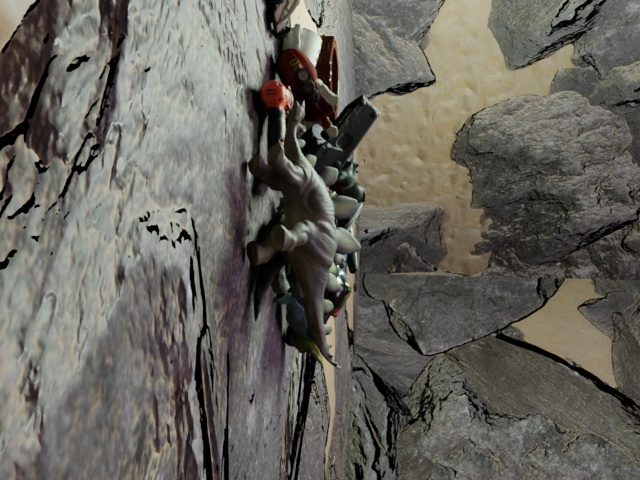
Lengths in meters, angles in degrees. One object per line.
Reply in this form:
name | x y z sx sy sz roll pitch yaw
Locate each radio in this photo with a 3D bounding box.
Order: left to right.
radio | 0.055 -0.260 1.389 0.229 0.073 0.131 -56 -166 -13

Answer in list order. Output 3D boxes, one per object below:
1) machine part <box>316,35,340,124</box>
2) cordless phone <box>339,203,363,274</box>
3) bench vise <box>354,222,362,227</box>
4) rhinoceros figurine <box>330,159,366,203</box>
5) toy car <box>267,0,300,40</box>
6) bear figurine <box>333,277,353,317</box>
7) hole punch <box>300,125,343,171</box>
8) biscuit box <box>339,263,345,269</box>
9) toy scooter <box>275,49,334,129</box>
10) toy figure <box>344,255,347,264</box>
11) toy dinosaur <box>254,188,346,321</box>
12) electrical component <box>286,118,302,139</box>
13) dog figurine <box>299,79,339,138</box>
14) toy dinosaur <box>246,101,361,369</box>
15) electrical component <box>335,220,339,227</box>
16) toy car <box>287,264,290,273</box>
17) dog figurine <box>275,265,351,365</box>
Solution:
machine part | 0.002 -0.435 1.470 0.201 0.087 0.201 79 14 -49
cordless phone | 0.085 -0.006 1.536 0.146 0.089 0.184 116 -33 -60
bench vise | 0.065 -0.111 1.774 0.223 0.129 0.240 -27 136 -63
rhinoceros figurine | 0.060 -0.171 1.465 0.073 0.112 0.190 35 25 -54
toy car | -0.068 -0.489 1.094 0.089 0.053 0.202 87 7 -48
bear figurine | 0.011 0.121 1.570 0.132 0.120 0.195 -49 138 1
hole punch | -0.029 -0.190 1.168 0.092 0.142 0.115 53 22 12
biscuit box | -0.003 -0.004 1.271 0.059 0.063 0.203 57 6 -44
toy scooter | -0.024 -0.300 1.110 0.135 0.075 0.183 58 -3 39
toy figure | 0.010 0.066 1.407 0.180 0.082 0.089 -49 147 -12
toy dinosaur | -0.052 -0.004 1.060 0.405 0.131 0.192 -45 119 -68
electrical component | -0.061 -0.226 1.131 0.094 0.021 0.063 -175 -89 -68
dog figurine | -0.027 -0.322 1.306 0.191 0.121 0.172 -109 -161 -70
toy dinosaur | -0.020 -0.005 0.931 0.198 0.105 0.471 1 88 -40
electrical component | 0.011 -0.060 1.521 0.115 0.058 0.134 -138 -136 -61
toy car | -0.046 0.092 1.285 0.073 0.056 0.201 -88 172 -54
dog figurine | -0.004 0.172 1.196 0.108 0.192 0.219 -83 156 -56
